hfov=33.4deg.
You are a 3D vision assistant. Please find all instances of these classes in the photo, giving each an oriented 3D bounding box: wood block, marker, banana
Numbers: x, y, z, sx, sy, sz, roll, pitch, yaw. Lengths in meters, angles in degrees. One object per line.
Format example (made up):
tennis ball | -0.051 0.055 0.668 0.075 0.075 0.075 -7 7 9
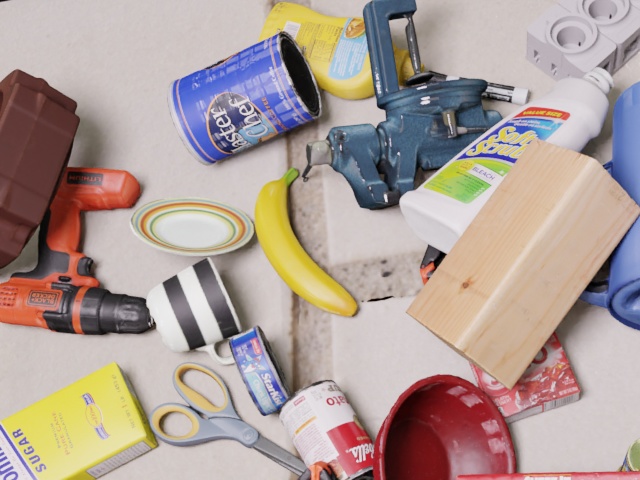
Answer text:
wood block | 0.187 0.020 0.989 0.206 0.090 0.091 -53 33 -2
marker | 0.174 -0.171 1.199 0.121 0.020 0.020 14 66 17
banana | -0.026 0.005 1.136 0.069 0.037 0.198 -23 61 -1

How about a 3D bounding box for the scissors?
scissors | -0.089 0.203 1.055 0.096 0.016 0.202 -39 65 -17

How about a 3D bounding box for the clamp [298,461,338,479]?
clamp | -0.018 0.304 0.950 0.165 0.036 0.210 -3 86 11

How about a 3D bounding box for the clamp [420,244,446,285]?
clamp | 0.171 -0.015 1.110 0.171 0.039 0.120 -27 52 -3

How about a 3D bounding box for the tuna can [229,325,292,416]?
tuna can | -0.058 0.129 1.051 0.034 0.086 0.086 -25 62 -1

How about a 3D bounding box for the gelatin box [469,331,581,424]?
gelatin box | 0.197 0.132 1.033 0.089 0.030 0.073 -18 61 0

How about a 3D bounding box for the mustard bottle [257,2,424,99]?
mustard bottle | 0.026 -0.211 1.224 0.192 0.058 0.096 14 72 17

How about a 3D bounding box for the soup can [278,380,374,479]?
soup can | 0.012 0.193 1.015 0.068 0.068 0.102 -30 61 -5

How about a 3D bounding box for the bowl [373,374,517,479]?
bowl | 0.103 0.206 0.972 0.161 0.055 0.162 10 72 -33

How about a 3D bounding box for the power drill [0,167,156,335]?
power drill | -0.252 0.013 1.163 0.184 0.057 0.187 5 63 9

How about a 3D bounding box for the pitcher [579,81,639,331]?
pitcher | 0.335 -0.038 1.043 0.149 0.145 0.242 20 58 -22

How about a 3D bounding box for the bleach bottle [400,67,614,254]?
bleach bottle | 0.202 -0.089 1.085 0.250 0.068 0.103 -43 40 -15

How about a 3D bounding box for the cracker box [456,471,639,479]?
cracker box | 0.204 0.301 0.880 0.164 0.072 0.214 -7 76 24

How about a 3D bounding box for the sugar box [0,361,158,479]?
sugar box | -0.263 0.205 1.074 0.176 0.048 0.093 -27 62 -5

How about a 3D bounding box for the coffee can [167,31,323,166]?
coffee can | -0.082 -0.154 1.172 0.140 0.102 0.103 -21 60 17

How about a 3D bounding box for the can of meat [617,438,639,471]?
can of meat | 0.308 0.223 0.935 0.057 0.084 0.102 -30 61 -6
